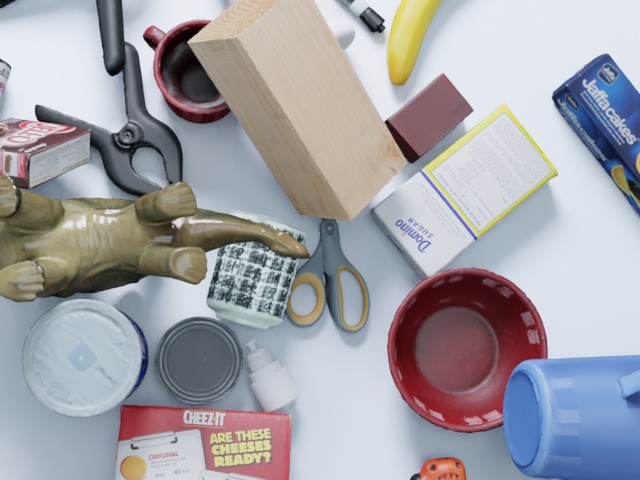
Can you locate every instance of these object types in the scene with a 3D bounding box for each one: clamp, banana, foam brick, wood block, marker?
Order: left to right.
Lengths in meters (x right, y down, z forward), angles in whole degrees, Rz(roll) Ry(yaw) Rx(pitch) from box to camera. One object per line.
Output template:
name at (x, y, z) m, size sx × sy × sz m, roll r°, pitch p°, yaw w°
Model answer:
clamp at (-0.232, -0.285, 1.050) m, size 0.165 × 0.036 × 0.210 m, roll 22°, pitch 93°, yaw 12°
clamp at (-0.202, -0.100, 1.063) m, size 0.120 × 0.039 × 0.171 m, roll -29°, pitch 84°, yaw 2°
wood block at (-0.019, -0.127, 1.000) m, size 0.090 × 0.090 × 0.206 m, roll -46°, pitch 119°, yaw -24°
marker at (0.023, -0.261, 1.110) m, size 0.121 × 0.020 × 0.020 m, roll 45°, pitch 82°, yaw 0°
foam brick at (0.109, -0.123, 1.089) m, size 0.078 × 0.051 × 0.053 m, roll -40°, pitch 92°, yaw -8°
banana at (0.124, -0.250, 1.110) m, size 0.069 × 0.037 × 0.197 m, roll 44°, pitch 82°, yaw 0°

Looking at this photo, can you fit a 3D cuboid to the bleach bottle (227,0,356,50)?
bleach bottle at (-0.063, -0.294, 1.083) m, size 0.102 × 0.068 × 0.251 m, roll -25°, pitch 86°, yaw -4°

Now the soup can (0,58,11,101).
soup can at (-0.348, -0.133, 1.035) m, size 0.068 × 0.068 × 0.102 m, roll 18°, pitch 82°, yaw -4°

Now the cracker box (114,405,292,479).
cracker box at (-0.112, 0.269, 0.990) m, size 0.164 × 0.072 × 0.213 m, roll 4°, pitch 64°, yaw -6°

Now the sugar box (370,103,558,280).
sugar box at (0.146, -0.048, 1.090) m, size 0.176 × 0.048 × 0.093 m, roll -38°, pitch 89°, yaw -4°

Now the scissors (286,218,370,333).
scissors at (-0.007, 0.001, 1.083) m, size 0.096 × 0.016 × 0.202 m, roll -17°, pitch 86°, yaw -7°

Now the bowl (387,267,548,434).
bowl at (0.142, 0.110, 1.068) m, size 0.162 × 0.055 × 0.162 m, roll 1°, pitch 84°, yaw -6°

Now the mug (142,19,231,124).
mug at (-0.127, -0.169, 1.054) m, size 0.117 × 0.081 × 0.093 m, roll 35°, pitch 82°, yaw -2°

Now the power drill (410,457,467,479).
power drill at (0.063, 0.312, 1.040) m, size 0.187 × 0.057 × 0.184 m, roll -4°, pitch 81°, yaw -9°

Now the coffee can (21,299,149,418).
coffee can at (-0.213, 0.109, 0.988) m, size 0.102 × 0.140 × 0.103 m, roll 1°, pitch 84°, yaw -6°

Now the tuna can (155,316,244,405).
tuna can at (-0.119, 0.119, 1.051) m, size 0.086 × 0.034 × 0.086 m, roll 1°, pitch 84°, yaw -6°

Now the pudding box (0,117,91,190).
pudding box at (-0.281, -0.083, 1.004) m, size 0.090 × 0.113 × 0.039 m, roll 9°, pitch 112°, yaw 16°

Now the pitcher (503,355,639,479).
pitcher at (0.305, 0.161, 0.996) m, size 0.242 × 0.145 × 0.149 m, roll 2°, pitch 100°, yaw -11°
